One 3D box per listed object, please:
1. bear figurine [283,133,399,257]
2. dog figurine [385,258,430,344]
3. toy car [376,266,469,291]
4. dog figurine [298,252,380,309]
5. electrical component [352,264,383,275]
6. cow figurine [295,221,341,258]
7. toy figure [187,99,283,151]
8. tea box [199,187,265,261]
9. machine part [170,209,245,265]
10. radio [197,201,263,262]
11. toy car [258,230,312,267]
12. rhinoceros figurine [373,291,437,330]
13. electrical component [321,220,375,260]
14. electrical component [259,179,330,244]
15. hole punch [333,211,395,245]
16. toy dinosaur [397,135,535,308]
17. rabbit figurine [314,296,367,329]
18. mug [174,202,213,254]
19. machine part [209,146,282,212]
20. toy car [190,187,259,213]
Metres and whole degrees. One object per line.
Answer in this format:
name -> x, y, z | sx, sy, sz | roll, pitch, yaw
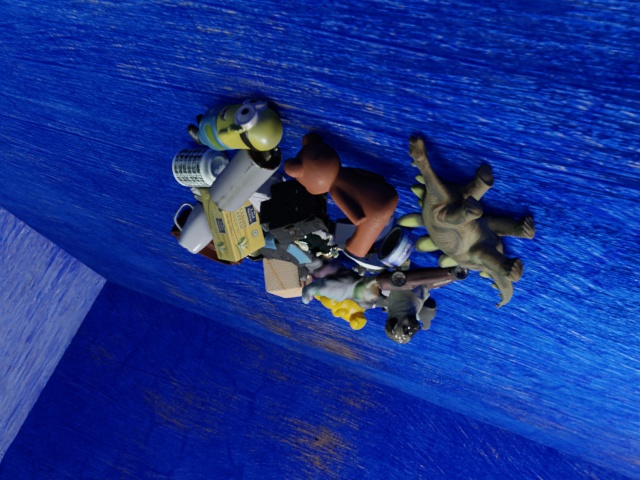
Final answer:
bear figurine -> 0.029, -0.081, 0.914 | 0.196, 0.120, 0.132 | 27, 140, -1
dog figurine -> 0.197, 0.158, 1.258 | 0.121, 0.190, 0.172 | 16, 160, 20
toy car -> 0.216, 0.078, 1.121 | 0.202, 0.053, 0.089 | -5, 174, -13
dog figurine -> 0.059, 0.086, 1.367 | 0.219, 0.191, 0.108 | -9, 174, 4
electrical component -> 0.121, 0.062, 1.272 | 0.078, 0.045, 0.102 | 23, -172, 14
cow figurine -> 0.000, -0.003, 1.209 | 0.068, 0.098, 0.167 | -3, 147, 40
toy figure -> -0.143, -0.193, 0.922 | 0.180, 0.082, 0.089 | 0, 160, 39
tea box -> -0.193, -0.049, 1.193 | 0.068, 0.098, 0.169 | 5, 117, 41
machine part -> -0.315, -0.004, 1.546 | 0.201, 0.087, 0.202 | 34, 161, -27
radio -> -0.218, -0.031, 1.410 | 0.229, 0.073, 0.131 | 34, 157, -27
toy car -> -0.084, -0.005, 1.284 | 0.162, 0.103, 0.109 | 8, 153, 37
rhinoceros figurine -> 0.221, 0.179, 1.453 | 0.191, 0.073, 0.112 | 13, 158, 26
electrical component -> 0.066, -0.015, 1.142 | 0.119, 0.075, 0.047 | 27, 159, 1
electrical component -> -0.051, -0.058, 1.042 | 0.134, 0.115, 0.058 | -15, 143, 17
hole punch -> 0.084, -0.036, 1.054 | 0.116, 0.092, 0.142 | 18, 156, 6
toy dinosaur -> 0.260, -0.003, 0.926 | 0.199, 0.105, 0.470 | 9, 147, 53
rabbit figurine -> 0.058, 0.159, 1.523 | 0.163, 0.122, 0.173 | 37, -170, 35
mug -> -0.291, -0.029, 1.252 | 0.109, 0.107, 0.081 | 35, 170, -24
machine part -> -0.145, -0.125, 1.028 | 0.079, 0.079, 0.243 | 31, 140, -18
toy car -> -0.218, -0.093, 1.255 | 0.056, 0.073, 0.201 | 8, 155, 45
